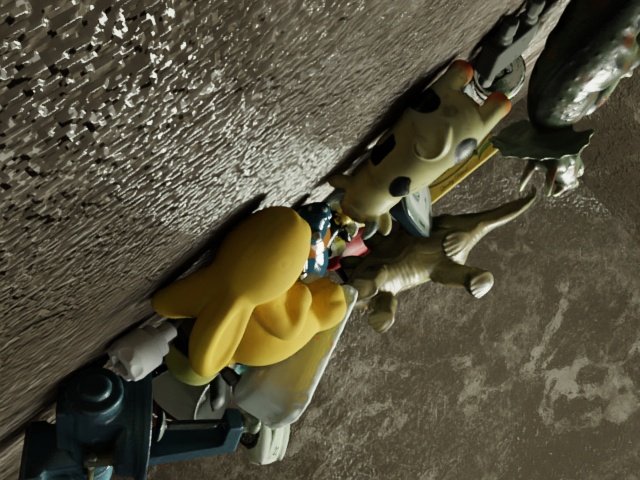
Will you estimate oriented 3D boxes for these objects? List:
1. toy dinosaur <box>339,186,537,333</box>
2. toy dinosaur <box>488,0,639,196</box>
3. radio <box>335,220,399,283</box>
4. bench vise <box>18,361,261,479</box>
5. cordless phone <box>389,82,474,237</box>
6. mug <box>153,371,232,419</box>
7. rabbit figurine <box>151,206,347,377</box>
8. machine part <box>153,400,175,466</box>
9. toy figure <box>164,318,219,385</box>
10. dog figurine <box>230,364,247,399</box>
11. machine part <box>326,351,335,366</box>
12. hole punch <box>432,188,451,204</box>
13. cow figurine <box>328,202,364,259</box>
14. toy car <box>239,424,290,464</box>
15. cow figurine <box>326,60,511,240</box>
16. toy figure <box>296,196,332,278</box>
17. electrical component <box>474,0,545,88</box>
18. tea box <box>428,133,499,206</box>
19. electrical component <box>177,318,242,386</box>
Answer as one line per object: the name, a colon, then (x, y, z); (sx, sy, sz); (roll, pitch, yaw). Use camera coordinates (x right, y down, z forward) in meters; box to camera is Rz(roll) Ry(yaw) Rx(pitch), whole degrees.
toy dinosaur: (0.162, 0.015, 0.809); (0.471, 0.105, 0.199); (-19, -161, -10)
toy dinosaur: (0.306, -0.203, 0.624); (0.192, 0.131, 0.404); (-52, 160, -17)
radio: (0.086, 0.000, 1.147); (0.073, 0.131, 0.229); (-37, 176, -31)
bench vise: (-0.187, 0.215, 0.578); (0.240, 0.129, 0.223); (4, 123, -22)
cordless phone: (0.140, -0.104, 0.686); (0.184, 0.089, 0.146); (-55, 152, 2)
mug: (-0.192, 0.205, 0.769); (0.081, 0.107, 0.109); (-23, 123, -59)
rabbit figurine: (-0.061, 0.036, 0.470); (0.162, 0.122, 0.173); (-27, 157, -27)
machine part: (-0.285, 0.292, 0.828); (0.179, 0.056, 0.179); (-10, 133, -10)
toy figure: (-0.115, 0.102, 0.665); (0.180, 0.089, 0.082); (-35, 148, -3)
dog figurine: (-0.199, 0.186, 0.873); (0.219, 0.191, 0.108); (-3, -164, 26)
machine part: (-0.088, 0.176, 0.988); (0.087, 0.201, 0.201); (-33, 173, -45)
hole punch: (0.156, -0.117, 0.905); (0.142, 0.092, 0.115); (-37, 148, 18)
cow figurine: (-0.002, -0.004, 0.734); (0.167, 0.068, 0.098); (-41, 170, 11)
toy car: (-0.075, 0.232, 0.814); (0.056, 0.201, 0.073); (-1, 165, 29)
cow figurine: (0.084, -0.077, 0.540); (0.127, 0.085, 0.195); (-44, -178, -29)
toy figure: (-0.015, 0.006, 0.625); (0.058, 0.064, 0.154); (-9, 148, -10)
electrical component: (0.182, -0.189, 0.520); (0.063, 0.021, 0.094); (-39, 163, -13)
tea box: (0.166, -0.115, 0.796); (0.169, 0.098, 0.068); (-41, 178, -1)
electrical component: (-0.108, 0.097, 0.576); (0.078, 0.102, 0.045); (-46, 177, -33)
